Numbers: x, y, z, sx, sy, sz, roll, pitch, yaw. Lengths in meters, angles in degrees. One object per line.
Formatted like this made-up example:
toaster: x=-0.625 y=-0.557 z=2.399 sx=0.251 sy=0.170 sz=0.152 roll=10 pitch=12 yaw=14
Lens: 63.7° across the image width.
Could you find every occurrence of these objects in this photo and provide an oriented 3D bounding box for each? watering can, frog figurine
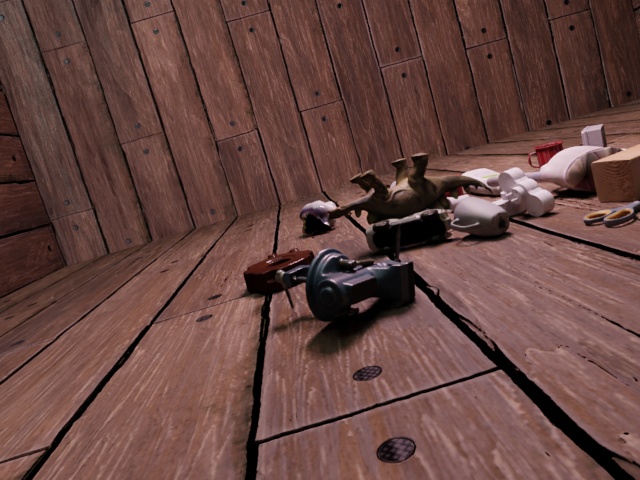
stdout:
watering can: x=0.612 y=-0.169 z=1.284 sx=0.347 sy=0.103 sz=0.226 roll=-14 pitch=11 yaw=5
frog figurine: x=0.005 y=-0.090 z=1.791 sx=0.135 sy=0.122 sz=0.162 roll=-34 pitch=9 yaw=35
